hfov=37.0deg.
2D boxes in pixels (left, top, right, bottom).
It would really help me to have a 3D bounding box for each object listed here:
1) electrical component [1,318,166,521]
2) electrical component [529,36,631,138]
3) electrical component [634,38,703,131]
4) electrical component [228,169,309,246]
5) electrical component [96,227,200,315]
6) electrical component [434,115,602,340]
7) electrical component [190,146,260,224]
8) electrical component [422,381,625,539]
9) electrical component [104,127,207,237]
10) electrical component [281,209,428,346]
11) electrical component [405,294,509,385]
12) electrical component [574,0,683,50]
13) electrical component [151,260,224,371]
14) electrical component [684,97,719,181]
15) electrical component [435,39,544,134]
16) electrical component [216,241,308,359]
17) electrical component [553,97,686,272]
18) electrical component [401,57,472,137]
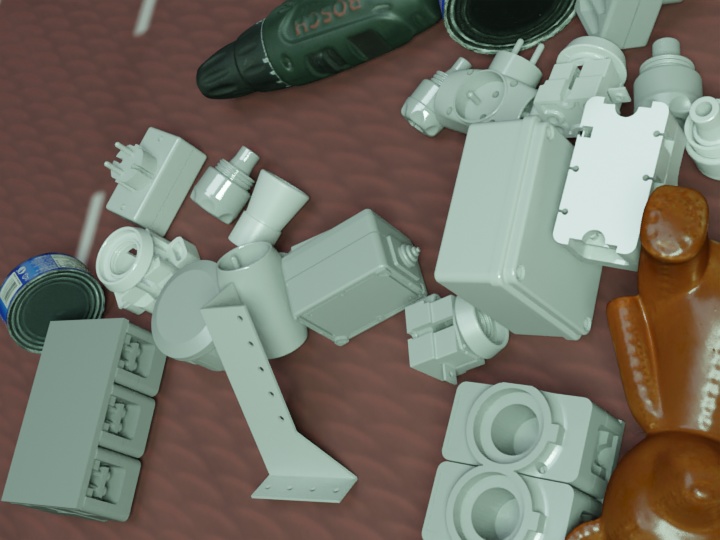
[{"bbox_3d":[-0.216,0.120,0.864,0.089,0.062,0.150,-4,66,35],"label":"electrical component"},{"bbox_3d":[0.151,-0.122,0.721,0.066,0.048,0.055,2,56,38],"label":"electrical component"},{"bbox_3d":[0.199,-0.119,0.694,0.043,0.043,0.062,-11,62,32],"label":"electrical component"},{"bbox_3d":[-0.075,-0.041,0.855,0.044,0.044,0.065,35,96,41],"label":"electrical component"},{"bbox_3d":[-0.183,-0.002,0.902,0.078,0.057,0.058,-38,52,15],"label":"electrical component"},{"bbox_3d":[0.106,-0.024,0.672,0.056,0.109,0.108,1,69,39],"label":"electrical component"},{"bbox_3d":[-0.108,-0.073,0.892,0.043,0.043,0.062,35,89,41],"label":"electrical component"},{"bbox_3d":[0.089,0.147,0.632,0.089,0.062,0.150,4,71,37],"label":"electrical component"},{"bbox_3d":[-0.190,-0.085,0.934,0.047,0.076,0.083,23,83,40],"label":"electrical component"},{"bbox_3d":[0.000,0.000,0.766,0.096,0.062,0.061,-29,54,21],"label":"electrical component"},{"bbox_3d":[0.064,0.041,0.712,0.055,0.048,0.066,-25,55,33],"label":"electrical component"},{"bbox_3d":[0.195,-0.195,0.719,0.076,0.083,0.047,-9,56,-11],"label":"electrical component"},{"bbox_3d":[-0.119,0.037,0.842,0.080,0.051,0.080,-16,60,29],"label":"electrical component"},{"bbox_3d":[0.217,-0.083,0.650,0.043,0.062,0.043,-16,60,29],"label":"electrical component"},{"bbox_3d":[0.104,-0.129,0.765,0.077,0.044,0.079,25,85,41],"label":"electrical component"},{"bbox_3d":[-0.064,0.013,0.804,0.044,0.077,0.079,-3,30,33],"label":"electrical component"},{"bbox_3d":[0.155,-0.049,0.635,0.050,0.056,0.089,11,82,31],"label":"electrical component"},{"bbox_3d":[0.061,-0.132,0.805,0.061,0.035,0.035,-52,49,0],"label":"electrical component"}]
